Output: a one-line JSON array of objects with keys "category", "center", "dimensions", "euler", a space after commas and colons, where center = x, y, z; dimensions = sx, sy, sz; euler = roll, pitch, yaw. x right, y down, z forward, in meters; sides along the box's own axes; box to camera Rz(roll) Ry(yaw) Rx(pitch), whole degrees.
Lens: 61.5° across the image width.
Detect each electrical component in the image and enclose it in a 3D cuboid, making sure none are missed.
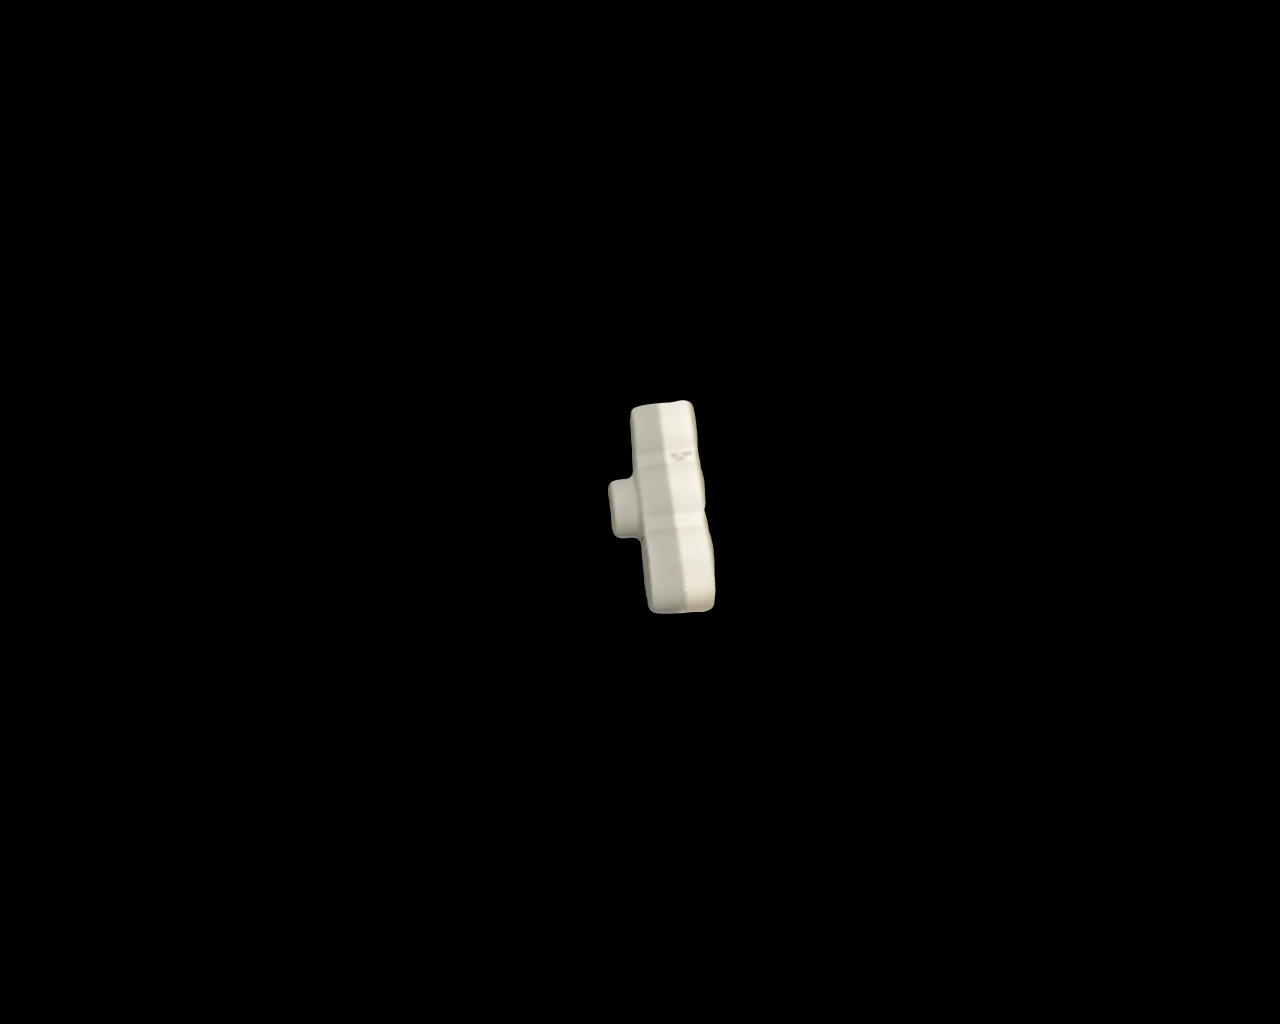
[{"category": "electrical component", "center": [0.001, -0.003, 0.650], "dimensions": [0.074, 0.138, 0.052], "euler": [-4, -28, -2]}]
